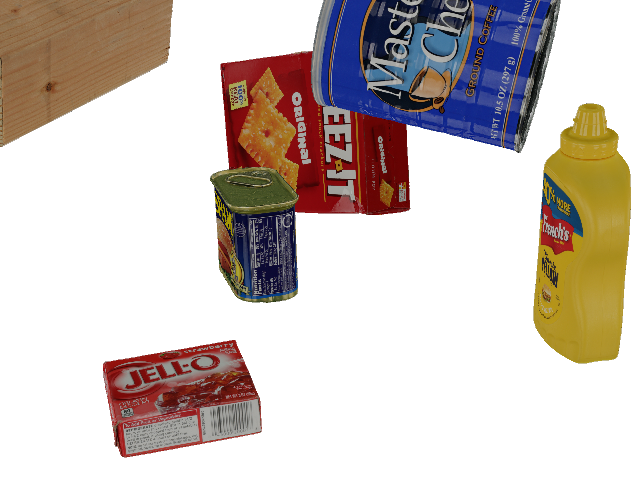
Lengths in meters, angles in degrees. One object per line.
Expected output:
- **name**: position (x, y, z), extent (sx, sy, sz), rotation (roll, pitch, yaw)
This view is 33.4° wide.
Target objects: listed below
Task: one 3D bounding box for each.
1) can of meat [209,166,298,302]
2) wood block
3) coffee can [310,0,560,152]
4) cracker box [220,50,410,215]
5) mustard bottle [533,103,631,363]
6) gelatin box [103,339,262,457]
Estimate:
- **can of meat**: position (-0.053, -0.005, 0.870), extent (0.057, 0.084, 0.102), rotation (-8, 22, -15)
- **wood block**: position (-0.230, -0.175, 0.932), extent (0.090, 0.091, 0.205), rotation (30, 42, 21)
- **coffee can**: position (0.076, -0.124, 0.704), extent (0.140, 0.103, 0.102), rotation (15, 3, 12)
- **cracker box**: position (-0.011, -0.111, 1.106), extent (0.071, 0.164, 0.214), rotation (-10, 10, -42)
- **mustard bottle**: position (0.198, -0.010, 0.806), extent (0.058, 0.192, 0.096), rotation (-6, 26, -7)
- **gelatin box**: position (-0.088, 0.097, 0.666), extent (0.089, 0.030, 0.073), rotation (-8, 25, -14)
